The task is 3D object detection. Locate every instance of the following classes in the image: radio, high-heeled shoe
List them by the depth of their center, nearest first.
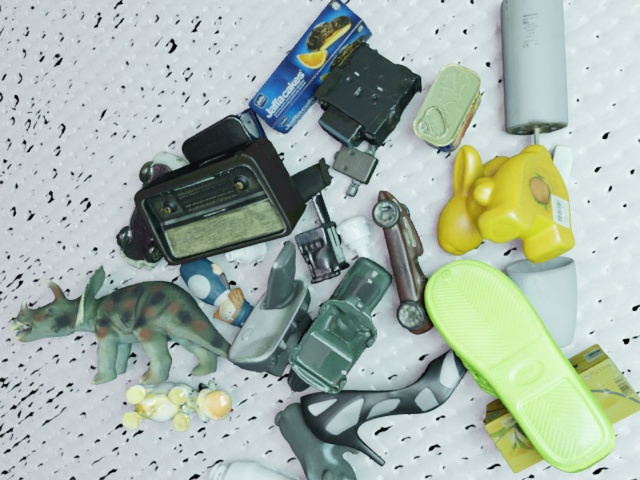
[{"bbox_3d":[0.093,0.189,0.734,0.145,0.086,0.248,41,88,13],"label":"high-heeled shoe"},{"bbox_3d":[-0.149,-0.053,0.783,0.230,0.073,0.131,-15,113,25],"label":"radio"}]

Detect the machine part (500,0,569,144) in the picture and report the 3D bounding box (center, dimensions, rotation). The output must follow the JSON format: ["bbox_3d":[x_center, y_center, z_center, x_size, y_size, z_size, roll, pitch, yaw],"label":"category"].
[{"bbox_3d":[0.272,-0.223,0.683,0.079,0.079,0.243,-2,90,20],"label":"machine part"}]

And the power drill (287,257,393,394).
[{"bbox_3d":[0.017,0.133,0.710,0.086,0.207,0.232,35,94,9],"label":"power drill"}]

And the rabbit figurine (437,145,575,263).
[{"bbox_3d":[0.210,-0.043,0.679,0.173,0.122,0.162,-36,50,55],"label":"rabbit figurine"}]

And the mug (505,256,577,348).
[{"bbox_3d":[0.275,0.083,0.683,0.110,0.081,0.107,-12,95,15],"label":"mug"}]

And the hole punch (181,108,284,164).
[{"bbox_3d":[-0.134,-0.133,0.835,0.142,0.092,0.115,-25,111,15],"label":"hole punch"}]

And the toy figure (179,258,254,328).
[{"bbox_3d":[-0.158,0.088,0.850,0.154,0.058,0.064,42,142,13],"label":"toy figure"}]

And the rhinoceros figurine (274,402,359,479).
[{"bbox_3d":[0.007,0.316,0.761,0.073,0.112,0.190,-37,70,14],"label":"rhinoceros figurine"}]

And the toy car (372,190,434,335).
[{"bbox_3d":[0.118,0.028,0.733,0.053,0.089,0.202,-14,84,22],"label":"toy car"}]

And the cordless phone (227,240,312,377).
[{"bbox_3d":[-0.065,0.095,0.735,0.089,0.184,0.146,25,57,10],"label":"cordless phone"}]

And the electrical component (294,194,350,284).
[{"bbox_3d":[-0.002,-0.002,0.777,0.048,0.075,0.119,-20,94,18],"label":"electrical component"}]

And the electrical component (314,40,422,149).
[{"bbox_3d":[0.061,-0.197,0.758,0.115,0.058,0.134,36,90,19],"label":"electrical component"}]

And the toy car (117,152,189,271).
[{"bbox_3d":[-0.274,-0.047,0.891,0.074,0.056,0.201,24,99,12],"label":"toy car"}]

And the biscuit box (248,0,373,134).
[{"bbox_3d":[-0.016,-0.252,0.796,0.063,0.059,0.202,46,104,14],"label":"biscuit box"}]

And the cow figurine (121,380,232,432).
[{"bbox_3d":[-0.220,0.261,0.861,0.167,0.098,0.068,1,85,1],"label":"cow figurine"}]

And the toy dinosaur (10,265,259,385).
[{"bbox_3d":[-0.281,0.129,0.867,0.405,0.131,0.192,-6,88,13],"label":"toy dinosaur"}]

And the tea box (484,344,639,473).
[{"bbox_3d":[0.295,0.206,0.665,0.169,0.098,0.068,-37,78,17],"label":"tea box"}]

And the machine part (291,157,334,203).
[{"bbox_3d":[-0.040,-0.071,0.818,0.139,0.039,0.084,-34,71,18],"label":"machine part"}]

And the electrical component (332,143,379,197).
[{"bbox_3d":[0.050,-0.113,0.791,0.063,0.021,0.094,26,97,18],"label":"electrical component"}]
